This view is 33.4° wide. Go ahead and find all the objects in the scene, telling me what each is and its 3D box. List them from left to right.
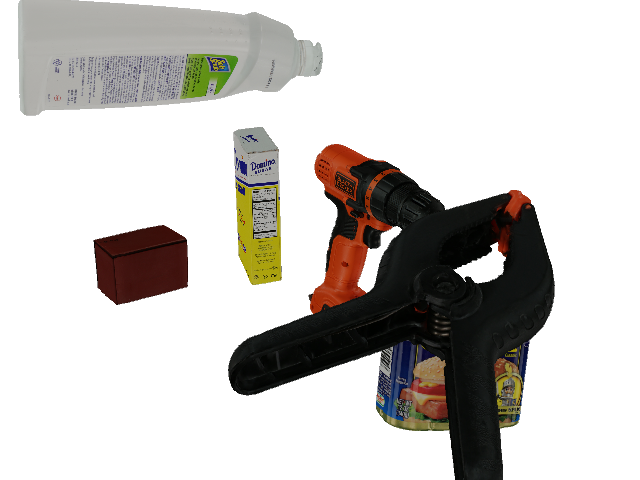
[{"bbox_3d":[-0.174,0.022,1.037,0.078,0.051,0.053,-14,24,-29],"label":"foam brick"},{"bbox_3d":[-0.124,-0.152,0.900,0.250,0.068,0.103,-1,-28,-15],"label":"bleach bottle"},{"bbox_3d":[-0.079,-0.043,1.327,0.048,0.176,0.093,-9,25,-13],"label":"sugar box"},{"bbox_3d":[0.053,0.012,1.083,0.057,0.188,0.185,-8,27,-33],"label":"power drill"},{"bbox_3d":[0.089,0.080,0.717,0.102,0.084,0.057,3,10,-17],"label":"can of meat"},{"bbox_3d":[0.058,0.039,0.460,0.120,0.039,0.171,36,54,23],"label":"clamp"}]
